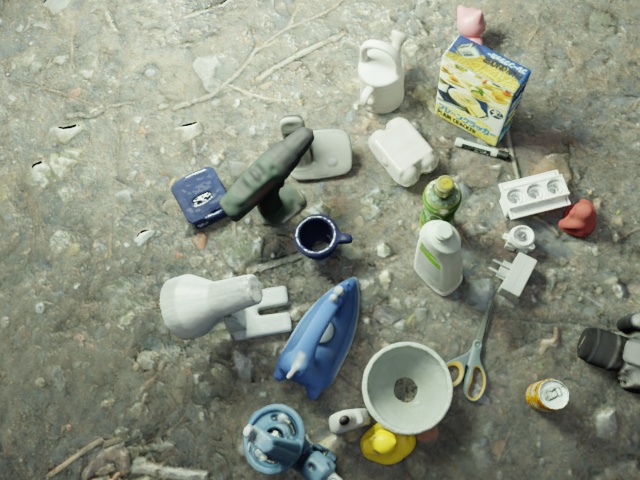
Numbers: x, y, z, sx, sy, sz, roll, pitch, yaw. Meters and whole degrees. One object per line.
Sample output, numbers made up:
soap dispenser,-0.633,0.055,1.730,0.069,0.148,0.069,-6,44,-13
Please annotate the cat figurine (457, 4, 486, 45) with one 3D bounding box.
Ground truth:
cat figurine,0.342,-0.458,1.277,0.067,0.118,0.128,-10,71,4

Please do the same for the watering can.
watering can,0.133,-0.371,1.232,0.100,0.194,0.173,5,73,9

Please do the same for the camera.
camera,0.556,0.193,1.048,0.136,0.101,0.143,18,75,12

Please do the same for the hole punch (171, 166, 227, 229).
hole punch,-0.250,-0.091,1.239,0.108,0.091,0.101,-29,71,-3

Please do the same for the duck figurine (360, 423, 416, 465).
duck figurine,0.124,0.371,1.048,0.104,0.086,0.077,-11,71,3

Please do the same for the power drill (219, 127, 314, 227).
power drill,-0.092,-0.112,1.166,0.230,0.208,0.075,-41,72,-7

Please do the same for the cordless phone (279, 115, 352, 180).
cordless phone,-0.010,-0.204,1.198,0.147,0.185,0.094,-8,71,4

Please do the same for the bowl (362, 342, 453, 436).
bowl,0.163,0.280,1.079,0.167,0.075,0.167,-2,72,6

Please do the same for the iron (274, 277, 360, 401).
iron,0.005,0.168,1.098,0.118,0.141,0.258,25,76,14

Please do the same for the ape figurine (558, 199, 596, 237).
ape figurine,0.516,-0.048,1.136,0.078,0.092,0.076,-25,71,-2

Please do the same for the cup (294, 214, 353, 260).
cup,0.011,0.004,1.176,0.117,0.095,0.092,3,72,8

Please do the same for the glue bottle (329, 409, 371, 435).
glue bottle,0.050,0.324,1.026,0.078,0.173,0.037,-17,71,1

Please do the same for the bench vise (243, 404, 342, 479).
bench vise,-0.049,0.359,1.001,0.207,0.220,0.121,14,74,11

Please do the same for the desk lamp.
desk lamp,-0.173,0.124,1.095,0.203,0.214,0.118,-11,71,3

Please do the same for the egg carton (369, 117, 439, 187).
egg carton,0.178,-0.189,1.233,0.107,0.069,0.150,-35,72,-5
